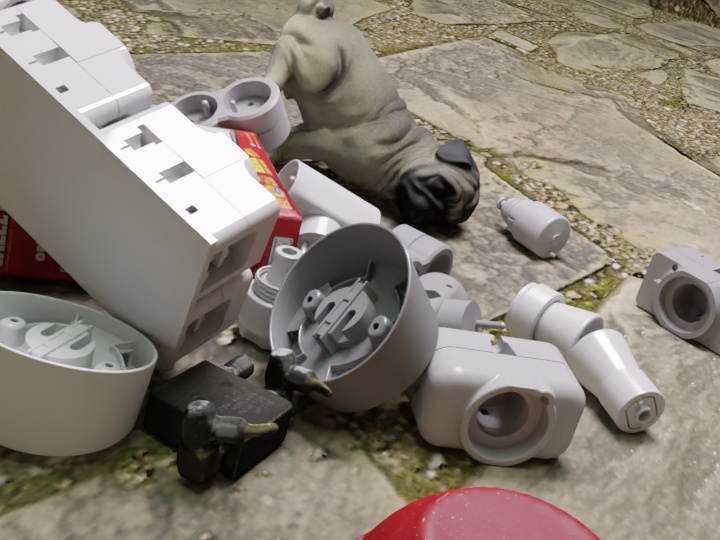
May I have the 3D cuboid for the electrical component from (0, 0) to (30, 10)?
[{"bbox_3d":[-0.330,-0.170,0.852,0.060,0.105,0.186,23,26,16],"label":"electrical component"}]

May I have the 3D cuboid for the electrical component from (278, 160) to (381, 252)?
[{"bbox_3d":[-0.030,-0.032,0.801,0.077,0.043,0.079,30,49,-25],"label":"electrical component"}]

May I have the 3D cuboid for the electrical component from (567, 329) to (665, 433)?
[{"bbox_3d":[0.171,0.075,0.707,0.044,0.044,0.065,4,31,-24],"label":"electrical component"}]

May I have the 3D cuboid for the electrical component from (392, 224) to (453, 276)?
[{"bbox_3d":[0.000,0.000,0.750,0.074,0.052,0.138,28,27,26],"label":"electrical component"}]

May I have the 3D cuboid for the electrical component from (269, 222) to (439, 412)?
[{"bbox_3d":[-0.005,0.030,0.625,0.099,0.064,0.099,-19,41,18],"label":"electrical component"}]

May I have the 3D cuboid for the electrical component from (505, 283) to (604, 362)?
[{"bbox_3d":[0.136,0.039,0.757,0.055,0.045,0.045,31,29,32],"label":"electrical component"}]

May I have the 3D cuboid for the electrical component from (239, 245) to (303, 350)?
[{"bbox_3d":[-0.051,0.016,0.675,0.043,0.062,0.043,13,25,-6],"label":"electrical component"}]

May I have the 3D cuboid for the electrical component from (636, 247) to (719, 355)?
[{"bbox_3d":[0.275,0.024,0.864,0.056,0.050,0.089,-9,34,-43],"label":"electrical component"}]

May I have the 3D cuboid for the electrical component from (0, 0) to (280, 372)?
[{"bbox_3d":[-0.135,-0.051,0.588,0.186,0.105,0.060,42,46,15],"label":"electrical component"}]

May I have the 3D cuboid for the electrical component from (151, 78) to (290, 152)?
[{"bbox_3d":[-0.123,-0.100,0.868,0.138,0.073,0.052,-14,47,1],"label":"electrical component"}]

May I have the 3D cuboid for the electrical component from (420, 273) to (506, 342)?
[{"bbox_3d":[0.053,0.037,0.691,0.079,0.043,0.077,4,23,28],"label":"electrical component"}]

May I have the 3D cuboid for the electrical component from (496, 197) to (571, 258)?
[{"bbox_3d":[0.149,-0.042,0.943,0.040,0.040,0.078,-4,31,-37],"label":"electrical component"}]

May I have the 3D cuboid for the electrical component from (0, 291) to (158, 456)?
[{"bbox_3d":[-0.154,0.047,0.544,0.099,0.064,0.099,13,24,-6],"label":"electrical component"}]

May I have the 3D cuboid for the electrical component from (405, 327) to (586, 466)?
[{"bbox_3d":[0.080,0.075,0.635,0.095,0.053,0.059,9,25,-14],"label":"electrical component"}]
